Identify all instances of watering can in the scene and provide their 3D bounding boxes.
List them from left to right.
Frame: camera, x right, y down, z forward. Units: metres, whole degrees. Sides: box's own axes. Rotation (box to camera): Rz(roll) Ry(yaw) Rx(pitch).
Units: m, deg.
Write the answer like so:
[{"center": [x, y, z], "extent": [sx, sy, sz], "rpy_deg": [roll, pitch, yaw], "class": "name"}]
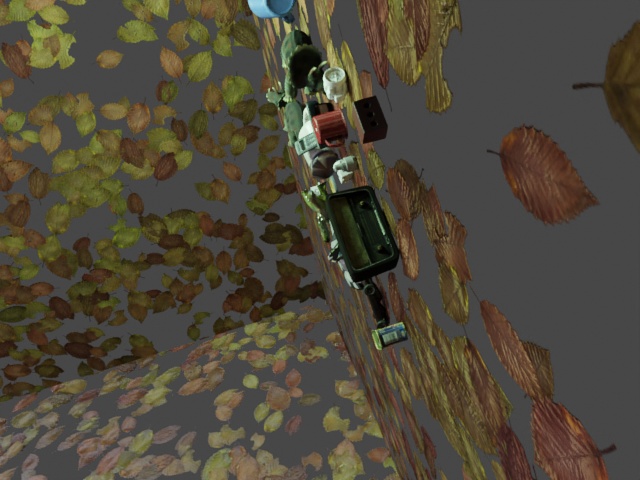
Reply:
[{"center": [-0.010, -0.305, 1.782], "extent": [0.104, 0.228, 0.341], "rpy_deg": [-17, -24, -7], "class": "watering can"}]

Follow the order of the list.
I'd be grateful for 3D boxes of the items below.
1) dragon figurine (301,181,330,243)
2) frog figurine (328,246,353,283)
[{"center": [0.006, -0.105, 2.092], "extent": [0.122, 0.241, 0.414], "rpy_deg": [-18, 8, 8], "class": "dragon figurine"}, {"center": [0.119, 0.080, 1.799], "extent": [0.158, 0.124, 0.136], "rpy_deg": [35, -22, -15], "class": "frog figurine"}]
